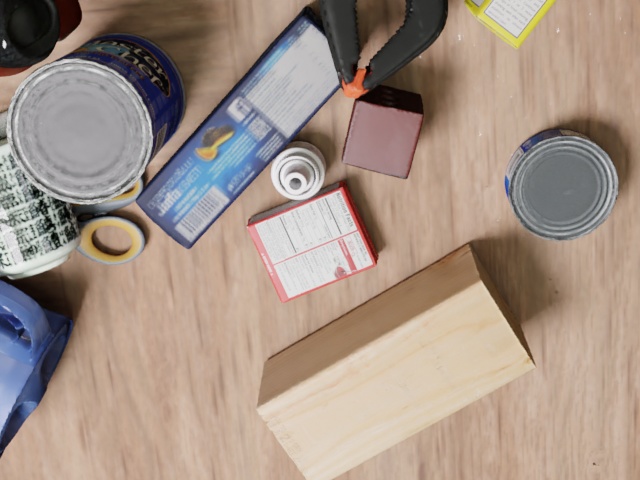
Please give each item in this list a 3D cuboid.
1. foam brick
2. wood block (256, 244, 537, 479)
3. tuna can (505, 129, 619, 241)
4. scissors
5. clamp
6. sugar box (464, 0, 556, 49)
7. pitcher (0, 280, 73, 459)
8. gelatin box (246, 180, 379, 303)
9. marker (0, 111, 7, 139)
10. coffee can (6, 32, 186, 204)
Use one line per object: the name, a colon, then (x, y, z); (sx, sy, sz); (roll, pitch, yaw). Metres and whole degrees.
foam brick: (0.048, -0.086, 0.821); (0.053, 0.078, 0.051); (13, 110, -2)
wood block: (0.060, 0.103, 0.875); (0.206, 0.091, 0.090); (-31, 105, 11)
tuna can: (0.191, -0.044, 0.850); (0.086, 0.033, 0.086); (1, 108, 2)
scissors: (-0.233, -0.005, 0.893); (0.202, 0.016, 0.096); (-20, 105, 9)
clamp: (0.047, -0.208, 0.774); (0.164, 0.036, 0.210); (25, 85, -2)
sugar box: (0.176, -0.224, 0.762); (0.048, 0.093, 0.176); (37, 106, -10)
pitcher: (-0.331, 0.065, 0.861); (0.243, 0.145, 0.149); (27, 92, -3)
gelatin box: (-0.006, 0.001, 0.877); (0.089, 0.030, 0.073); (-22, 104, 9)
marker: (-0.301, -0.074, 0.872); (0.121, 0.020, 0.020); (-23, 106, 10)
coffee can: (-0.162, -0.094, 0.795); (0.103, 0.140, 0.103); (1, 108, 2)
